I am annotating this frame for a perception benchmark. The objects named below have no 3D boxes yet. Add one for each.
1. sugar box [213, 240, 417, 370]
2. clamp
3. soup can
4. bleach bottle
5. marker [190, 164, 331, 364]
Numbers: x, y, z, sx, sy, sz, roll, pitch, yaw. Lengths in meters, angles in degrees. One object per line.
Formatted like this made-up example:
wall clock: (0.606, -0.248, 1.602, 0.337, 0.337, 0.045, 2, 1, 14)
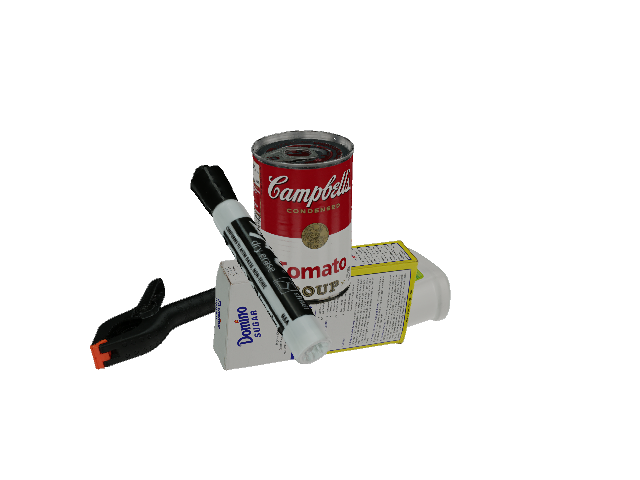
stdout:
sugar box: (-0.005, 0.056, 0.949, 0.176, 0.093, 0.048, -4, 31, -19)
clamp: (-0.177, 0.087, 1.167, 0.120, 0.039, 0.171, -6, 24, 31)
soup can: (-0.012, -0.016, 0.724, 0.068, 0.102, 0.068, 0, 24, 0)
bleach bottle: (0.016, 0.081, 1.190, 0.250, 0.068, 0.103, -18, 34, -26)
marker: (-0.032, 0.008, 0.518, 0.020, 0.121, 0.020, -25, -31, -16)
